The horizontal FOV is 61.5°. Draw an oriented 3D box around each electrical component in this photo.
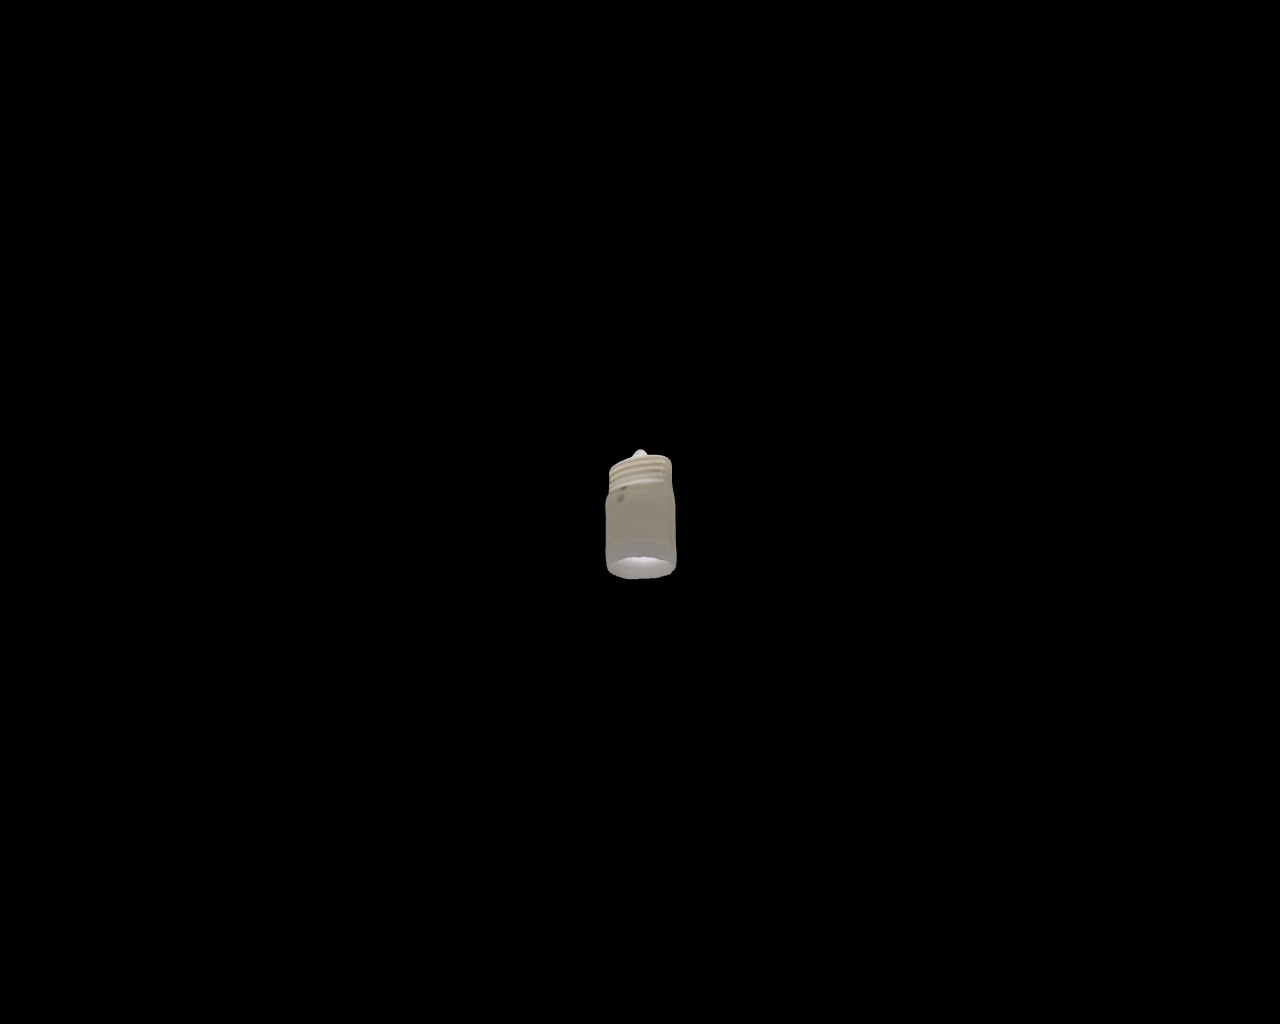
[{"bbox_3d":[0.001,-0.003,0.650,0.043,0.081,0.043,0,-22,0],"label":"electrical component"}]
